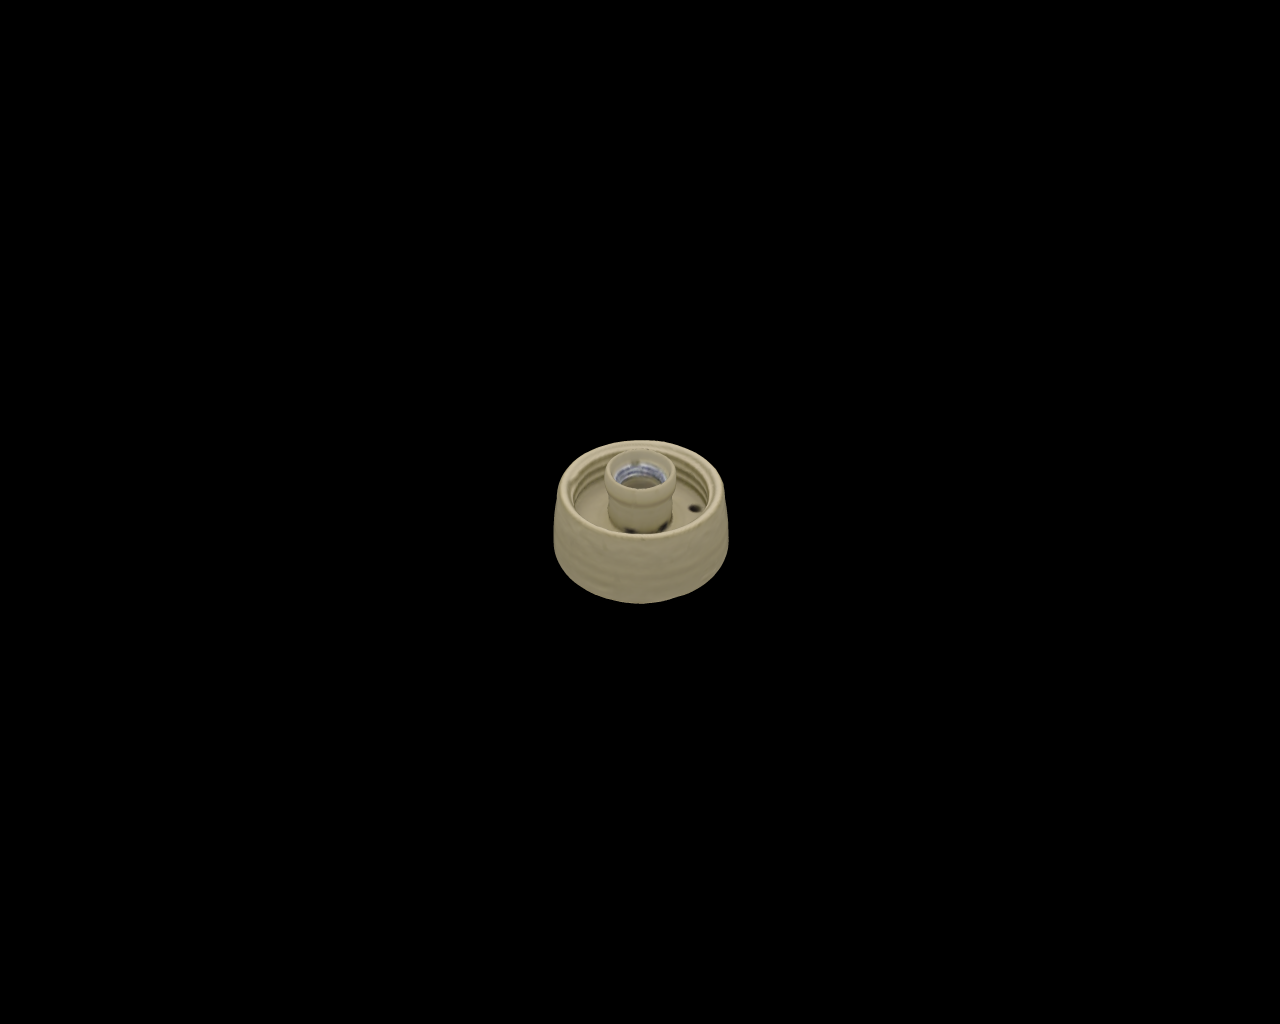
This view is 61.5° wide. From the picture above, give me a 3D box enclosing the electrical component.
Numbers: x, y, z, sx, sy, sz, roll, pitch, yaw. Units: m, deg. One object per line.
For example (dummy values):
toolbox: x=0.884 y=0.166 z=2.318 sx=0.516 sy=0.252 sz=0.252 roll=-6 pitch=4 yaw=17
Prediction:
electrical component: x=0.001 y=-0.003 z=0.650 sx=0.108 sy=0.060 sz=0.108 roll=0 pitch=39 yaw=0
